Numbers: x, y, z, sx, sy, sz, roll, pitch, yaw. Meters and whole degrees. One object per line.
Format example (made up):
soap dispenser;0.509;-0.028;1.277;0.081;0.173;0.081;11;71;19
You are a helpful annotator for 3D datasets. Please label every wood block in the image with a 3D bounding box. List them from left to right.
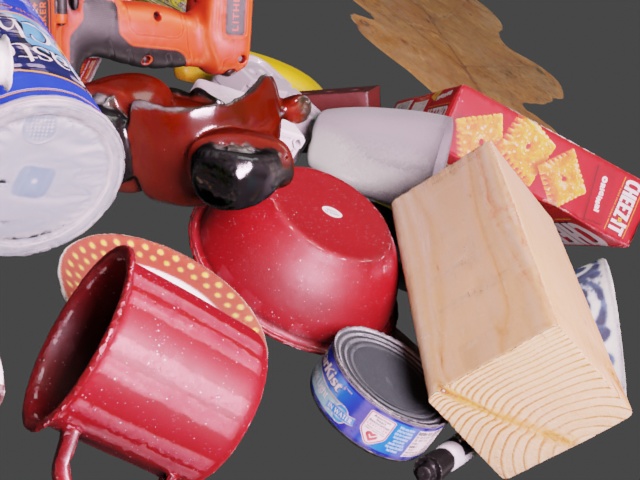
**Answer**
wood block;0.115;0.038;0.695;0.090;0.090;0.206;47;21;-29

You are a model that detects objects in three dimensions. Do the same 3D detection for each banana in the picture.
banana;-0.057;-0.150;1.003;0.197;0.037;0.070;14;29;-37

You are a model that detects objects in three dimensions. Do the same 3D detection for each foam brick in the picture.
foam brick;0.013;-0.107;0.946;0.078;0.051;0.053;-2;14;15

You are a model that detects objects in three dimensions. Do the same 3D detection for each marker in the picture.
marker;0.090;0.129;0.666;0.020;0.020;0.120;42;24;19

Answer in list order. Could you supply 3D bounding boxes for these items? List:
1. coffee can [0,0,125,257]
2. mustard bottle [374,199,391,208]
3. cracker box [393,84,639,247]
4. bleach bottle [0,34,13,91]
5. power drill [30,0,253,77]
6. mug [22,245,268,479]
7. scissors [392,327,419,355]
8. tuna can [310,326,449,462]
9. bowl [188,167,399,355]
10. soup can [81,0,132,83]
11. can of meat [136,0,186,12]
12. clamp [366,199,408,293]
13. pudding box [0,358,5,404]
coffee can;-0.184;-0.073;0.607;0.102;0.103;0.140;9;33;-43
mustard bottle;0.111;-0.028;0.949;0.191;0.058;0.096;25;14;-15
cracker box;0.178;-0.064;1.018;0.213;0.072;0.164;26;-6;-16
bleach bottle;-0.268;-0.083;0.474;0.250;0.068;0.103;-5;42;-29
power drill;-0.138;-0.181;0.738;0.187;0.184;0.057;-7;22;-31
mug;-0.081;0.071;0.488;0.081;0.093;0.117;31;55;-23
scissors;0.008;0.019;0.781;0.202;0.016;0.096;34;25;2
tuna can;0.037;0.093;0.650;0.086;0.034;0.086;28;24;-14
bowl;-0.005;0.001;0.720;0.162;0.055;0.162;22;34;-16
soup can;-0.183;-0.175;0.808;0.068;0.102;0.068;27;24;-13
can of meat;-0.158;-0.210;0.970;0.102;0.057;0.084;30;26;-6
clamp;0.080;0.026;0.835;0.210;0.036;0.164;29;24;-14
pudding box;-0.192;0.035;0.466;0.089;0.039;0.114;14;27;-36
